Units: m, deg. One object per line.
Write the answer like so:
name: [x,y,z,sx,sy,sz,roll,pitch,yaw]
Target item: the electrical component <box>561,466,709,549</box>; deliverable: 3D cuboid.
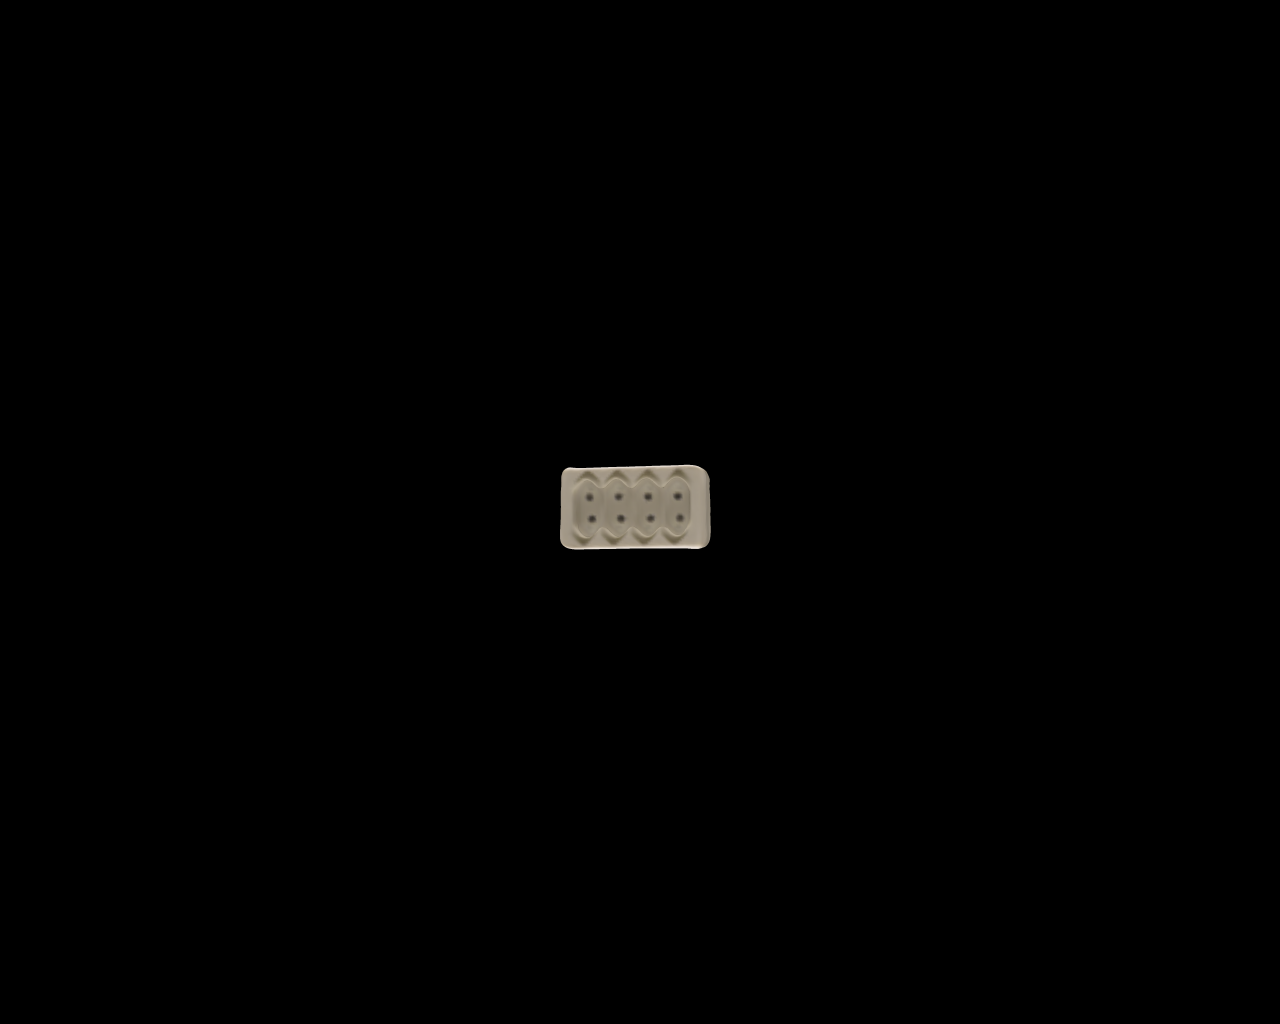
electrical component: [0.001,-0.003,0.650,0.083,0.047,0.076,0,0,9]
